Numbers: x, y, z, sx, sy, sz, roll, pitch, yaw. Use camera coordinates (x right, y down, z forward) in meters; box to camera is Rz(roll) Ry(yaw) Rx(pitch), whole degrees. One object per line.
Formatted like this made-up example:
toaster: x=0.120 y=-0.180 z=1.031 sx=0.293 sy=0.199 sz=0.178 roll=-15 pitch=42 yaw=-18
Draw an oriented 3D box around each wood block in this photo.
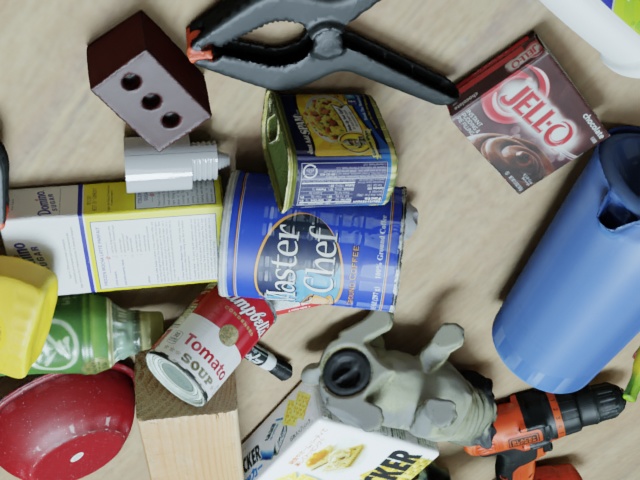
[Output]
wood block: x=-0.122 y=0.186 z=1.028 sx=0.090 sy=0.090 sz=0.206 roll=-5 pitch=140 yaw=-5

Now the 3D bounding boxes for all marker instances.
marker: x=-0.068 y=0.106 z=1.026 sx=0.020 sy=0.020 sz=0.121 roll=-35 pitch=132 yaw=21

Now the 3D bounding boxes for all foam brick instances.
foam brick: x=-0.123 y=-0.114 z=0.770 sx=0.053 sy=0.051 sz=0.078 roll=-31 pitch=133 yaw=17

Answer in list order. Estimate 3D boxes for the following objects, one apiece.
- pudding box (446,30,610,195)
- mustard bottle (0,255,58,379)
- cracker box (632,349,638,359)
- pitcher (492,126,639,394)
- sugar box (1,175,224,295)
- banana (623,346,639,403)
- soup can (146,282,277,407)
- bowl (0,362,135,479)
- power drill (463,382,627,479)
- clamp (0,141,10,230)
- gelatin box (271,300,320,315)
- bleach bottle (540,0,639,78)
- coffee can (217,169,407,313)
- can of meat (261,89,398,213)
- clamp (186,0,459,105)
pudding box: x=0.166 y=-0.100 z=0.859 sx=0.090 sy=0.039 sz=0.113 roll=-34 pitch=132 yaw=20
mustard bottle: x=-0.309 y=0.036 z=0.846 sx=0.191 sy=0.058 sz=0.096 roll=21 pitch=122 yaw=0
cracker box: x=0.403 y=0.035 z=0.986 sx=0.163 sy=0.072 sz=0.214 roll=-19 pitch=145 yaw=-38
pitcher: x=0.258 y=0.025 z=0.955 sx=0.149 sy=0.145 sz=0.243 roll=16 pitch=134 yaw=-11
sugar box: x=-0.166 y=-0.003 z=0.878 sx=0.176 sy=0.048 sz=0.093 roll=-2 pitch=135 yaw=-6
banana: x=0.325 y=0.061 z=0.908 sx=0.037 sy=0.069 sz=0.198 roll=25 pitch=127 yaw=-5
soup can: x=-0.094 y=0.085 z=0.928 sx=0.068 sy=0.102 sz=0.068 roll=30 pitch=150 yaw=19
bowl: x=-0.236 y=0.182 z=1.000 sx=0.162 sy=0.055 sz=0.162 roll=-24 pitch=150 yaw=-15
power drill: x=0.257 y=0.237 z=1.206 sx=0.184 sy=0.057 sz=0.187 roll=-14 pitch=133 yaw=6
clamp: x=-0.291 y=-0.073 z=0.774 sx=0.120 sy=0.039 sz=0.171 roll=-14 pitch=123 yaw=12
gelatin box: x=-0.028 y=0.025 z=0.947 sx=0.073 sy=0.030 sz=0.089 roll=-14 pitch=135 yaw=3
bleach bottle: x=0.157 y=-0.210 z=0.718 sx=0.250 sy=0.068 sz=0.102 roll=26 pitch=93 yaw=-31
coffee can: x=-0.006 y=0.001 z=0.854 sx=0.140 sy=0.102 sz=0.103 roll=6 pitch=134 yaw=1
can of meat: x=0.005 y=-0.069 z=0.811 sx=0.083 sy=0.102 sz=0.057 roll=-2 pitch=134 yaw=-14
clamp: x=0.009 y=-0.160 z=0.764 sx=0.210 sy=0.036 sz=0.165 roll=-2 pitch=138 yaw=-7
